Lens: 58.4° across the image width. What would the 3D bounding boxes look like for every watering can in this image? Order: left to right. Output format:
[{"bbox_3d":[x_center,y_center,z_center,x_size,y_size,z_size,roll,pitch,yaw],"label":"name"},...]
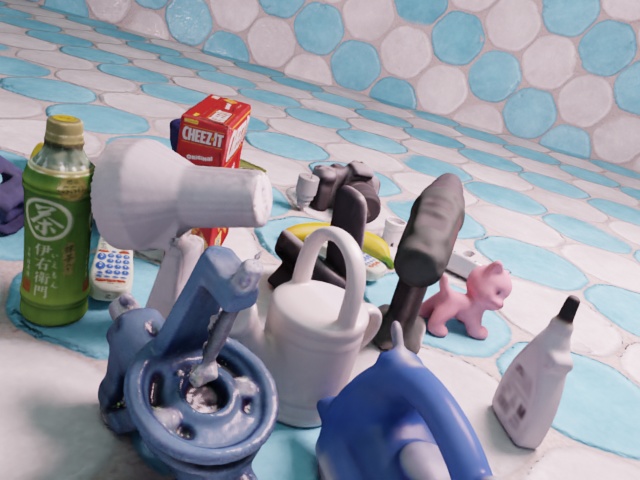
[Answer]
[{"bbox_3d":[-0.008,0.081,0.564,0.100,0.194,0.173,28,26,28],"label":"watering can"}]

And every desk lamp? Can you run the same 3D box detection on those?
[{"bbox_3d":[-0.141,0.009,0.622,0.203,0.213,0.118,18,23,8],"label":"desk lamp"}]

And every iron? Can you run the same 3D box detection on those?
[{"bbox_3d":[0.089,0.187,0.451,0.119,0.141,0.257,4,26,-24],"label":"iron"}]

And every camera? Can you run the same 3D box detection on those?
[{"bbox_3d":[0.060,-0.096,1.120,0.143,0.101,0.136,8,24,-16],"label":"camera"}]

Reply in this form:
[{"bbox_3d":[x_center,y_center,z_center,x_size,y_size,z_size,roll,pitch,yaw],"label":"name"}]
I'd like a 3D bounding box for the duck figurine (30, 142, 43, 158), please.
[{"bbox_3d":[-0.437,-0.150,0.961,0.104,0.086,0.078,24,25,20],"label":"duck figurine"}]

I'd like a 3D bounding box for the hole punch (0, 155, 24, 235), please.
[{"bbox_3d":[-0.438,-0.070,0.776,0.101,0.091,0.108,13,23,-5],"label":"hole punch"}]

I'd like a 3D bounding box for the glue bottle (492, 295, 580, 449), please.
[{"bbox_3d":[0.241,0.135,0.617,0.037,0.173,0.078,9,24,-13],"label":"glue bottle"}]

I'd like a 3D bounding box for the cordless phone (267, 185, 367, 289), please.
[{"bbox_3d":[0.007,0.003,0.760,0.094,0.185,0.147,-5,30,-39],"label":"cordless phone"}]

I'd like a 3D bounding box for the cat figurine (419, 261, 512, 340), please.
[{"bbox_3d":[0.216,0.074,0.810,0.128,0.118,0.067,6,25,-20],"label":"cat figurine"}]

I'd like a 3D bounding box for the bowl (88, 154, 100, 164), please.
[{"bbox_3d":[-0.307,-0.069,0.873,0.167,0.075,0.167,13,23,-5],"label":"bowl"}]

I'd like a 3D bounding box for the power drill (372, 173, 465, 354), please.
[{"bbox_3d":[0.128,0.031,0.739,0.075,0.208,0.230,19,24,10],"label":"power drill"}]

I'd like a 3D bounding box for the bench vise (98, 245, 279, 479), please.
[{"bbox_3d":[-0.116,0.088,0.450,0.207,0.220,0.122,24,25,21],"label":"bench vise"}]

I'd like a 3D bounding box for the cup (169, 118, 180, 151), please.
[{"bbox_3d":[-0.248,-0.179,1.130,0.092,0.095,0.117,-10,34,-45],"label":"cup"}]
